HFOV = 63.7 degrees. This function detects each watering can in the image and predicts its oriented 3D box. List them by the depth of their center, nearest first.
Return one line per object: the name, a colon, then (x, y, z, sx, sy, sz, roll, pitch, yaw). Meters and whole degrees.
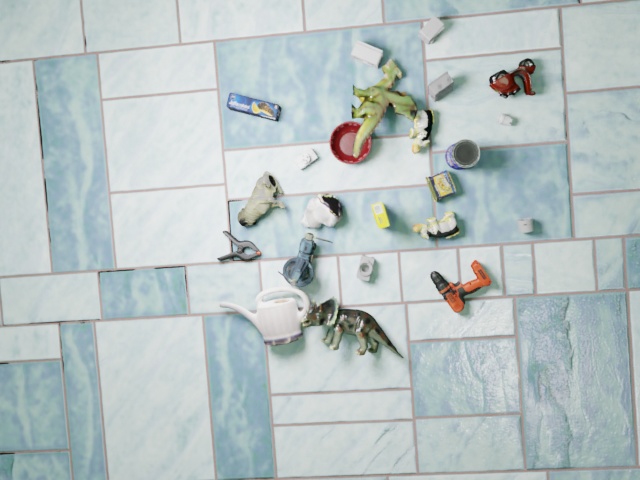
watering can: (-0.201, 0.301, 1.982, 0.347, 0.104, 0.224, -11, 92, 4)

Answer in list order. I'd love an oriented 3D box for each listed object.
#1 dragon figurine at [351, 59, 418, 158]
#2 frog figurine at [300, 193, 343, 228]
dragon figurine: (0.236, -0.480, 1.883, 0.243, 0.120, 0.417, 0, 71, 4)
frog figurine: (0.006, -0.099, 1.971, 0.137, 0.125, 0.156, 38, 132, -7)
